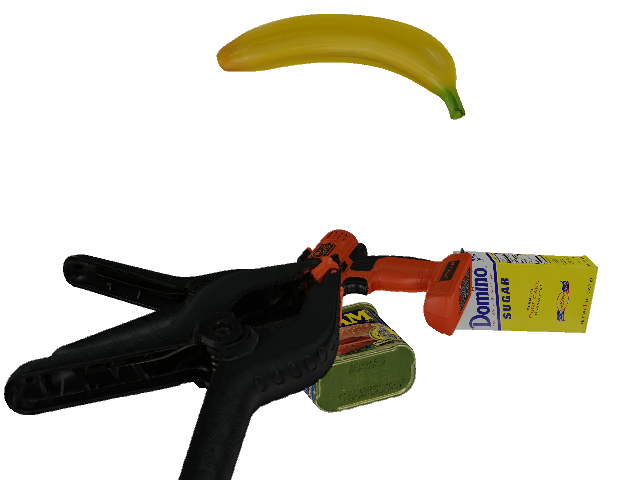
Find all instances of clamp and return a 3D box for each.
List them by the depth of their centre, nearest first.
[{"bbox_3d":[-0.042,0.061,0.487,0.171,0.039,0.120,-28,51,-32],"label":"clamp"},{"bbox_3d":[-0.090,0.045,0.762,0.209,0.036,0.165,-4,25,-15],"label":"clamp"}]

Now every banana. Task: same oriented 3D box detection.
[{"bbox_3d":[0.021,-0.145,0.824,0.198,0.069,0.037,12,-35,11],"label":"banana"}]

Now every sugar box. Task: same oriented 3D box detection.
[{"bbox_3d":[0.247,0.065,1.323,0.176,0.093,0.048,1,20,-11],"label":"sugar box"}]

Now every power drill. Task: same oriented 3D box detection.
[{"bbox_3d":[0.057,0.050,1.127,0.188,0.057,0.184,9,31,20],"label":"power drill"}]

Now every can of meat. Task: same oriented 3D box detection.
[{"bbox_3d":[0.023,0.104,0.946,0.102,0.057,0.084,-12,26,-20],"label":"can of meat"}]
